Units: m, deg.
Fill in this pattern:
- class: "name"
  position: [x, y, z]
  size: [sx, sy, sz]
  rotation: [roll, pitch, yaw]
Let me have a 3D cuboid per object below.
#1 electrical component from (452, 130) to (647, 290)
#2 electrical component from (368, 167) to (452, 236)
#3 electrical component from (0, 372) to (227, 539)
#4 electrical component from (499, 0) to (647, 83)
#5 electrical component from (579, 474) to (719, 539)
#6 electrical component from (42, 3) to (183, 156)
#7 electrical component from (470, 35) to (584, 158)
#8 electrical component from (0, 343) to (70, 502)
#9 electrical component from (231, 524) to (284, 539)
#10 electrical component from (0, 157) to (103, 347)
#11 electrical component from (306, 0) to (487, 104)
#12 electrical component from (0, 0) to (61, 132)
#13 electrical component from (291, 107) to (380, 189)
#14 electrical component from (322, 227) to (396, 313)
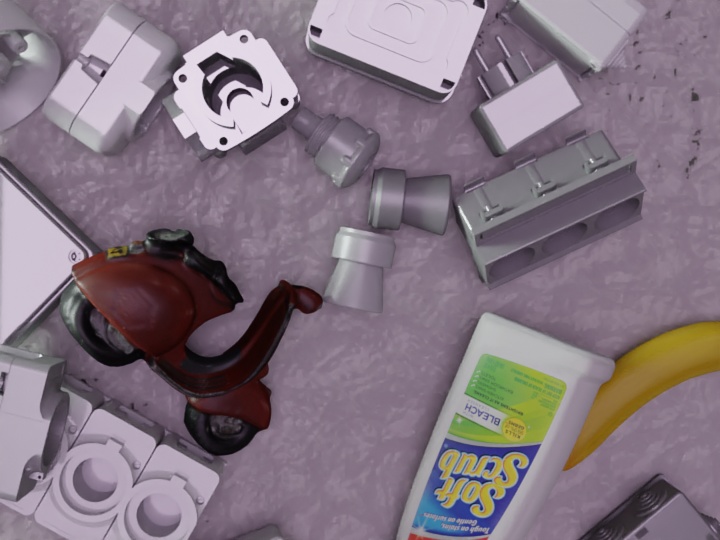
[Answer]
- class: "electrical component"
  position: [0.132, -0.045, 0.765]
  size: [0.121, 0.078, 0.063]
  rotation: [-25, 63, -2]
- class: "electrical component"
  position: [0.035, -0.049, 0.773]
  size: [0.055, 0.045, 0.045]
  rotation: [6, 91, -2]
- class: "electrical component"
  position: [-0.183, 0.144, 0.761]
  size: [0.150, 0.062, 0.089]
  rotation: [30, 90, -3]
- class: "electrical component"
  position: [0.158, -0.182, 0.766]
  size: [0.096, 0.062, 0.061]
  rotation: [38, 90, -3]
- class: "electrical component"
  position: [0.221, 0.213, 0.786]
  size: [0.100, 0.048, 0.099]
  rotation: [-39, 93, -1]
- class: "electrical component"
  position: [-0.170, -0.130, 0.758]
  size: [0.059, 0.054, 0.095]
  rotation: [34, 90, -3]
- class: "electrical component"
  position: [0.110, -0.131, 0.773]
  size: [0.066, 0.047, 0.076]
  rotation: [-31, 92, -1]
- class: "electrical component"
  position: [-0.225, 0.099, 0.700]
  size: [0.056, 0.050, 0.089]
  rotation: [14, 90, -2]
- class: "electrical component"
  position: [-0.080, 0.225, 0.771]
  size: [0.096, 0.061, 0.061]
  rotation: [-19, 91, -10]
- class: "electrical component"
  position: [-0.257, -0.009, 0.756]
  size: [0.109, 0.056, 0.108]
  rotation: [44, 89, -3]
- class: "electrical component"
  position: [0.025, -0.174, 0.763]
  size: [0.113, 0.057, 0.078]
  rotation: [21, 91, -3]
- class: "electrical component"
  position: [-0.260, -0.141, 0.735]
  size: [0.099, 0.099, 0.064]
  rotation: [-40, 86, -1]
- class: "electrical component"
  position: [-0.020, -0.092, 0.771]
  size: [0.062, 0.048, 0.048]
  rotation: [36, 90, 4]
- class: "electrical component"
  position: [0.000, 0.000, 0.773]
  size: [0.045, 0.045, 0.055]
  rotation: [12, 91, -3]
